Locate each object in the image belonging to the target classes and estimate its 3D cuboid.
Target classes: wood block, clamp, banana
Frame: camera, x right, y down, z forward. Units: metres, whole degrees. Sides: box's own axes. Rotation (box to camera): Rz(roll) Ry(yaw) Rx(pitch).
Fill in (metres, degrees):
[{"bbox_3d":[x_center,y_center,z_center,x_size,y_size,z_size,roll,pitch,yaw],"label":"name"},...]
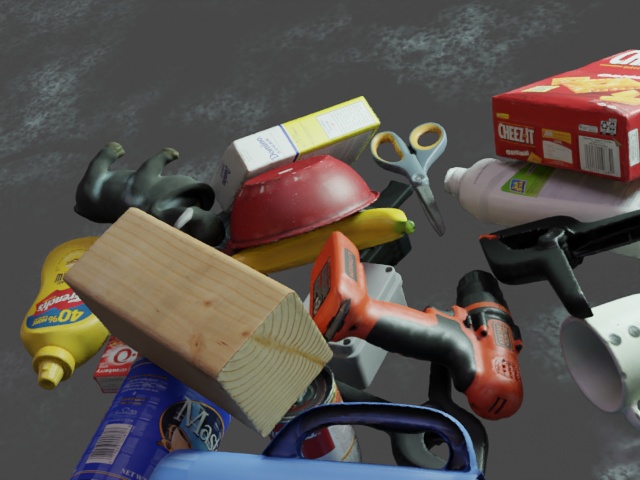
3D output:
[{"bbox_3d":[-0.102,0.061,0.869,0.206,0.090,0.090,25,65,40],"label":"wood block"},{"bbox_3d":[0.209,0.015,0.937,0.164,0.036,0.210,-37,19,-32],"label":"clamp"},{"bbox_3d":[0.003,0.000,1.026,0.198,0.037,0.069,-16,-4,20],"label":"banana"},{"bbox_3d":[0.078,0.155,0.896,0.120,0.039,0.171,-19,37,-4],"label":"clamp"}]

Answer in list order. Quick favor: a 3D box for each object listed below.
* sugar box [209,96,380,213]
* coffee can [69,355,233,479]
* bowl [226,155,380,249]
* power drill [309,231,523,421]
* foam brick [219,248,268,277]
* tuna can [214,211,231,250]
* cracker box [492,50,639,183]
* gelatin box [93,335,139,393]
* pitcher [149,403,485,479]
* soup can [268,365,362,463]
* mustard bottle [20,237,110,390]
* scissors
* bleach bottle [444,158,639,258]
[{"bbox_3d":[-0.028,-0.094,1.158,0.175,0.093,0.048,-20,72,-30],"label":"sugar box"},{"bbox_3d":[-0.143,0.180,0.910,0.103,0.103,0.140,1,43,24],"label":"coffee can"},{"bbox_3d":[-0.025,-0.044,1.058,0.162,0.055,0.162,-18,10,3],"label":"bowl"},{"bbox_3d":[0.085,0.060,0.921,0.187,0.057,0.184,21,29,-11],"label":"power drill"},{"bbox_3d":[-0.082,0.049,1.080,0.051,0.053,0.078,-14,38,6],"label":"foam brick"},{"bbox_3d":[-0.083,-0.002,1.155,0.086,0.033,0.086,-12,39,10],"label":"tuna can"},{"bbox_3d":[0.302,-0.130,1.050,0.213,0.072,0.164,-22,25,-31],"label":"cracker box"},{"bbox_3d":[-0.170,0.115,1.057,0.089,0.030,0.073,-5,41,18],"label":"gelatin box"},{"bbox_3d":[-0.003,0.207,0.766,0.243,0.145,0.149,4,35,17],"label":"pitcher"},{"bbox_3d":[-0.009,0.155,0.883,0.068,0.102,0.068,-12,39,9],"label":"soup can"},{"bbox_3d":[-0.261,0.079,1.115,0.096,0.058,0.191,-8,40,12],"label":"mustard bottle"},{"bbox_3d":[0.123,-0.076,1.171,0.096,0.016,0.202,-28,39,-10],"label":"scissors"},{"bbox_3d":[0.239,-0.045,1.050,0.251,0.068,0.102,13,45,38],"label":"bleach bottle"}]
